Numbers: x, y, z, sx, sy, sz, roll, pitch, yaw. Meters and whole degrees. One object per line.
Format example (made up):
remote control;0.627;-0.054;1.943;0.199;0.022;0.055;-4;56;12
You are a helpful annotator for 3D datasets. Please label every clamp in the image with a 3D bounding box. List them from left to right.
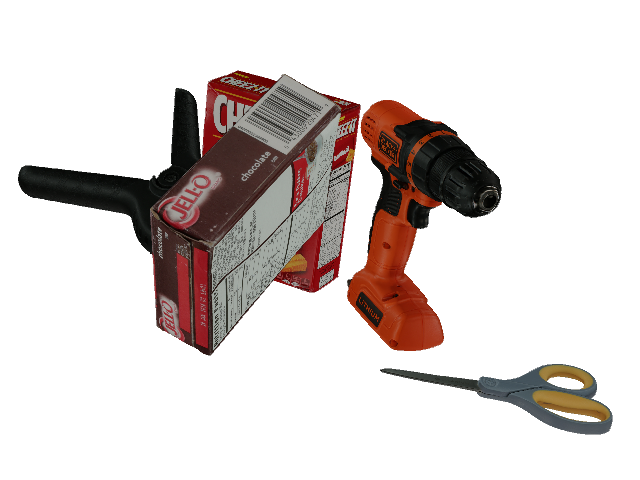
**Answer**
clamp;-0.109;-0.043;0.826;0.210;0.036;0.164;32;55;30

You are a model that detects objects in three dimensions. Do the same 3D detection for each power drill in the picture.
power drill;0.081;-0.006;0.884;0.057;0.188;0.185;-3;26;-23

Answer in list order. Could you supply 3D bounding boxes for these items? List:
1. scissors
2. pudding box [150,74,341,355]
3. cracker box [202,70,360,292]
scissors;0.162;0.124;0.955;0.202;0.016;0.096;17;29;16
pudding box;-0.036;-0.012;0.522;0.039;0.090;0.113;30;54;16
cracker box;-0.053;-0.065;1.202;0.164;0.214;0.072;19;28;24
